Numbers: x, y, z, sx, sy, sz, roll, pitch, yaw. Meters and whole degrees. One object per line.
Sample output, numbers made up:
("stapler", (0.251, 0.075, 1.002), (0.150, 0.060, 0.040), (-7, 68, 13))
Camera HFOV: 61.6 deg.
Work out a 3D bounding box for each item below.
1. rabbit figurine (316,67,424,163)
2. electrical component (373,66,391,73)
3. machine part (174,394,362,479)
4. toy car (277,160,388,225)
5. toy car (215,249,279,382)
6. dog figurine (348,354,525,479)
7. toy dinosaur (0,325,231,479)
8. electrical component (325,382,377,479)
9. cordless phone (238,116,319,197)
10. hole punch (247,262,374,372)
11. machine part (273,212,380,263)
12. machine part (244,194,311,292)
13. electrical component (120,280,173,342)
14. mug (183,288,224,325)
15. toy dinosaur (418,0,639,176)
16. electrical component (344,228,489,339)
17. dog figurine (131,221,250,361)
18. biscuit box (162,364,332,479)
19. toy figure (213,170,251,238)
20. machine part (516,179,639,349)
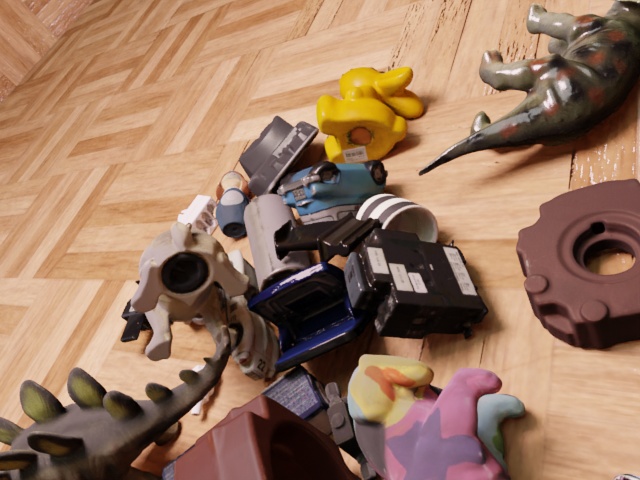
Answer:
("rabbit figurine", (0.073, -0.216, 0.839), (0.162, 0.121, 0.173), (-16, 44, 17))
("electrical component", (0.082, -0.270, 0.942), (0.102, 0.045, 0.078), (4, 84, 41))
("machine part", (-0.019, 0.243, 0.427), (0.087, 0.200, 0.202), (-37, 41, 5))
("toy car", (0.025, -0.050, 0.727), (0.109, 0.161, 0.103), (-14, 87, 41))
("toy car", (-0.097, 0.096, 0.713), (0.056, 0.073, 0.202), (-32, 41, 10))
("dog figurine", (0.090, 0.216, 0.446), (0.192, 0.108, 0.219), (0, 56, 32))
("toy dinosaur", (-0.259, 0.232, 0.617), (0.471, 0.198, 0.105), (-31, 44, 11))
("electrical component", (0.031, 0.192, 0.540), (0.021, 0.063, 0.094), (-30, 43, 10))
("cordless phone", (-0.024, -0.116, 0.866), (0.184, 0.088, 0.146), (25, 69, 34))
("hole punch", (-0.008, 0.082, 0.619), (0.142, 0.115, 0.092), (-31, 83, 14))
("machine part", (-0.001, -0.002, 0.645), (0.139, 0.039, 0.084), (-2, 33, 44))
("machine part", (-0.059, 0.011, 0.762), (0.079, 0.079, 0.243), (-32, 41, 8))
("electrical component", (-0.267, 0.113, 0.842), (0.075, 0.047, 0.119), (-18, 45, 23))
("mug", (-0.176, 0.068, 0.797), (0.107, 0.080, 0.110), (-41, 48, -14))
("toy dinosaur", (0.312, -0.197, 0.658), (0.405, 0.131, 0.192), (-53, 42, -6))
("electrical component", (0.096, 0.046, 0.580), (0.134, 0.058, 0.115), (8, 39, -15))
("dog figurine", (-0.169, 0.026, 0.644), (0.191, 0.121, 0.172), (-126, 46, -54))
("biscuit box", (-0.077, 0.227, 0.591), (0.203, 0.059, 0.063), (-36, 42, 2))
("toy figure", (-0.146, -0.071, 0.914), (0.057, 0.064, 0.154), (-56, 31, 37))
("machine part", (0.282, 0.018, 0.523), (0.179, 0.056, 0.179), (-19, 44, 19))
